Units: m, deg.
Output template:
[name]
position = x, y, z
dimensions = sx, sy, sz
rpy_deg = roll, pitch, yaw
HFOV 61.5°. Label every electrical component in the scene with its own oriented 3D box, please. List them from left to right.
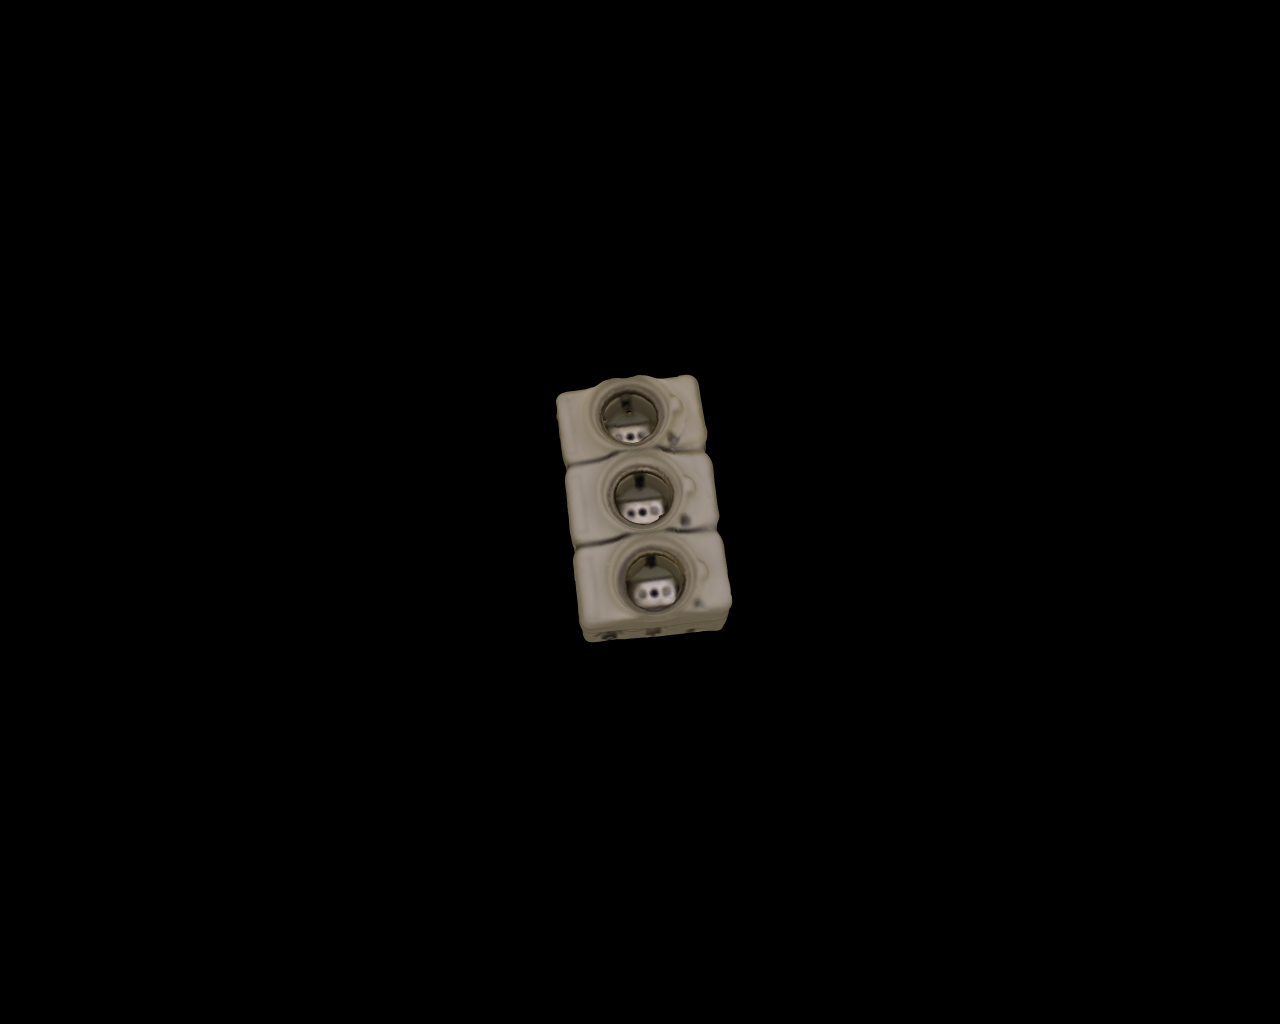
[electrical component]
position = 0.001, -0.003, 0.650
dimensions = 0.089, 0.150, 0.061
rpy_deg = -7, -19, -2
